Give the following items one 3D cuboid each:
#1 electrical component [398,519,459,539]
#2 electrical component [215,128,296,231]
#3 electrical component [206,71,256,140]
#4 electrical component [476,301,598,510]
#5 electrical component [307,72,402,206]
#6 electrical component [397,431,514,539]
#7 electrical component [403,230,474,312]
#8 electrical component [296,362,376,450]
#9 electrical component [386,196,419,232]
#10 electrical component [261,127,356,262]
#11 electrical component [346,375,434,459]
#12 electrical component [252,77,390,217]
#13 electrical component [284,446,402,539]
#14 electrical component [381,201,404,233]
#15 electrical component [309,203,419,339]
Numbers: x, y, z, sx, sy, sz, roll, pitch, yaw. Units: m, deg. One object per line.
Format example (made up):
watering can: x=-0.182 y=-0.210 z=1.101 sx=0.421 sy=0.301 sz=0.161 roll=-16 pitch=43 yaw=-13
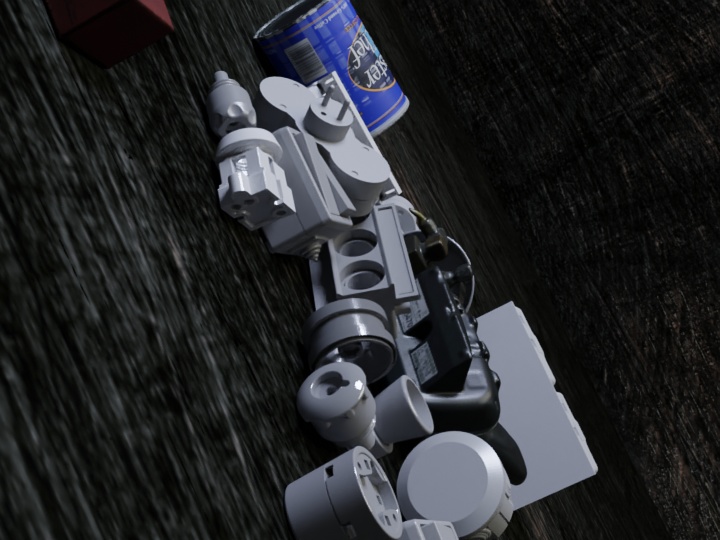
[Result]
electrical component: x=0.038 y=0.188 z=0.648 sx=0.061 sy=0.061 sz=0.096 roll=67 pitch=13 yaw=21
electrical component: x=-0.076 y=-0.065 z=0.756 sx=0.066 sy=0.048 sz=0.055 roll=40 pitch=33 yaw=-59
electrical component: x=-0.099 y=-0.126 z=0.808 sx=0.035 sy=0.035 sz=0.061 roll=47 pitch=18 yaw=-50
electrical component: x=0.152 y=0.140 z=1.091 sx=0.186 sy=0.105 sz=0.060 roll=66 pitch=13 yaw=14
electrical component: x=-0.028 y=-0.104 z=0.962 sx=0.063 sy=0.079 sz=0.121 roll=-40 pitch=104 yaw=-47
electrical component: x=0.071 y=0.163 z=0.790 sx=0.051 sy=0.080 sz=0.080 roll=53 pitch=15 yaw=-53
electrical component: x=0.059 y=0.016 z=0.999 sx=0.099 sy=0.099 sz=0.064 roll=65 pitch=7 yaw=11
electrical component: x=-0.009 y=0.094 z=0.695 sx=0.048 sy=0.048 sz=0.062 roll=-101 pitch=166 yaw=-52
electrical component: x=0.054 y=-0.008 z=1.127 sx=0.138 sy=0.052 sz=0.073 roll=59 pitch=13 yaw=-15
electrical component: x=-0.046 y=-0.054 z=0.811 sx=0.096 sy=0.061 sz=0.062 roll=64 pitch=13 yaw=8
electrical component: x=0.017 y=0.104 z=0.748 sx=0.045 sy=0.055 sz=0.045 roll=57 pitch=14 yaw=-22
electrical component: x=-0.029 y=-0.114 z=0.868 sx=0.138 sy=0.073 sz=0.052 roll=44 pitch=40 yaw=21
electrical component: x=-0.010 y=0.133 z=0.601 sx=0.055 sy=0.047 sz=0.055 roll=57 pitch=14 yaw=-22
electrical component: x=0.013 y=-0.037 z=1.054 sx=0.081 sy=0.042 sz=0.063 roll=51 pitch=21 yaw=-40
electrical component: x=0.000 y=0.000 z=0.871 sx=0.121 sy=0.079 sz=0.063 roll=-102 pitch=-178 yaw=-51
